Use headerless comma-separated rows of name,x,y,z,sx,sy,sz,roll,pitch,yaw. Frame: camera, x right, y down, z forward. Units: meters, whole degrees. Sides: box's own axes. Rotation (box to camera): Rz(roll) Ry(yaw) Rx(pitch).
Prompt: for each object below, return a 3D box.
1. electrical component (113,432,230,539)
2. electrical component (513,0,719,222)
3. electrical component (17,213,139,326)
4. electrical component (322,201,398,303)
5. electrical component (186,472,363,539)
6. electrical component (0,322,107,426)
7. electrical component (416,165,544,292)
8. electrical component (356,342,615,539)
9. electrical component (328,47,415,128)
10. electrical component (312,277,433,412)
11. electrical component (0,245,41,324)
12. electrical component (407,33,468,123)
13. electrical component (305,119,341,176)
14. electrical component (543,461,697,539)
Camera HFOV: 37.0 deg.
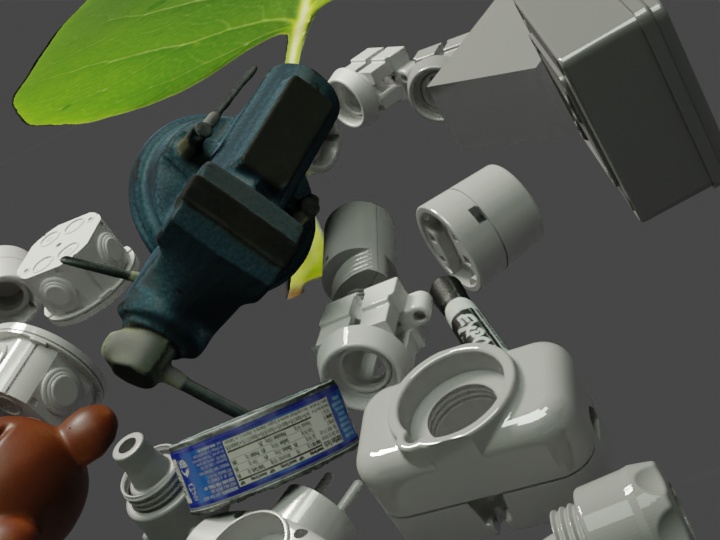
electrical component,-0.097,0.106,0.528,0.048,0.062,0.048,-24,31,15
electrical component,0.137,-0.099,0.568,0.056,0.108,0.108,-29,30,11
electrical component,-0.211,0.000,0.804,0.080,0.051,0.080,-23,31,15
electrical component,0.000,0.000,0.614,0.043,0.043,0.081,-23,31,15
electrical component,-0.028,0.119,0.462,0.077,0.044,0.079,3,45,45
electrical component,-0.201,0.074,0.659,0.080,0.080,0.051,-8,43,35
electrical component,0.065,-0.024,0.578,0.047,0.055,0.055,-35,30,-13
electrical component,0.050,0.071,0.447,0.095,0.059,0.053,-19,32,21
electrical component,0.007,-0.139,0.813,0.055,0.048,0.066,-40,30,-28
electrical component,0.005,0.039,0.550,0.066,0.048,0.055,-22,25,21
electrical component,-0.277,0.015,0.841,0.055,0.055,0.047,-33,33,-1
electrical component,0.061,-0.134,0.755,0.066,0.048,0.055,-15,26,28
electrical component,-0.047,-0.094,0.789,0.047,0.055,0.055,0,43,38
electrical component,0.087,0.098,0.387,0.062,0.043,0.043,-27,30,13
